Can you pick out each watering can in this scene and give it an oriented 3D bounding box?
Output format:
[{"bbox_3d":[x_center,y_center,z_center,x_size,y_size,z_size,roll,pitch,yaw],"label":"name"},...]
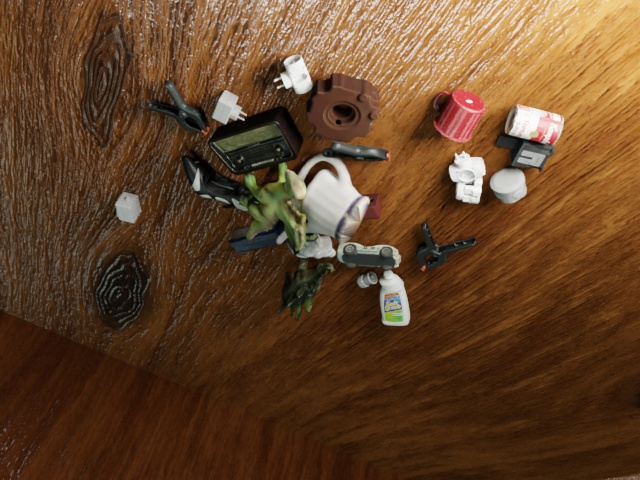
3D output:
[{"bbox_3d":[0.004,-0.072,1.427,0.226,0.105,0.340,38,125,18],"label":"watering can"}]

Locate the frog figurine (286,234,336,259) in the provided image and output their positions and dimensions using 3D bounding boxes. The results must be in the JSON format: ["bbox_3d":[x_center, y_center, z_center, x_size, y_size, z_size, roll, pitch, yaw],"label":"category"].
[{"bbox_3d":[-0.029,0.014,1.594,0.139,0.124,0.156,31,164,39],"label":"frog figurine"}]

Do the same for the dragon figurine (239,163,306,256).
[{"bbox_3d":[-0.120,-0.059,1.424,0.123,0.247,0.400,-14,145,-28],"label":"dragon figurine"}]
